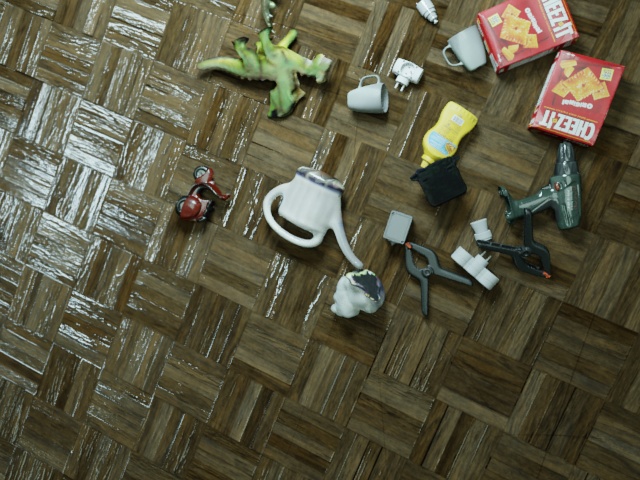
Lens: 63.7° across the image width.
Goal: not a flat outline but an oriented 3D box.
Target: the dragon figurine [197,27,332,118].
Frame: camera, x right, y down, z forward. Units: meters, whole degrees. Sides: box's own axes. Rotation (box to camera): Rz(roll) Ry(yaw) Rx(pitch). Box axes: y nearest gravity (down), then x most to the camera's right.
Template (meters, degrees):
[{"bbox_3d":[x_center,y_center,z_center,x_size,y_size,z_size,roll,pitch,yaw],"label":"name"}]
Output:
[{"bbox_3d":[-0.155,-0.478,1.517,0.408,0.123,0.241,-15,97,22],"label":"dragon figurine"}]

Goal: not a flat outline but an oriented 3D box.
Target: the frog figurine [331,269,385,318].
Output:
[{"bbox_3d":[0.108,0.164,1.482,0.137,0.125,0.156,29,134,1],"label":"frog figurine"}]

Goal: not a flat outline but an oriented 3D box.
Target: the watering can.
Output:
[{"bbox_3d":[0.005,-0.075,1.480,0.349,0.104,0.223,26,96,11],"label":"watering can"}]
